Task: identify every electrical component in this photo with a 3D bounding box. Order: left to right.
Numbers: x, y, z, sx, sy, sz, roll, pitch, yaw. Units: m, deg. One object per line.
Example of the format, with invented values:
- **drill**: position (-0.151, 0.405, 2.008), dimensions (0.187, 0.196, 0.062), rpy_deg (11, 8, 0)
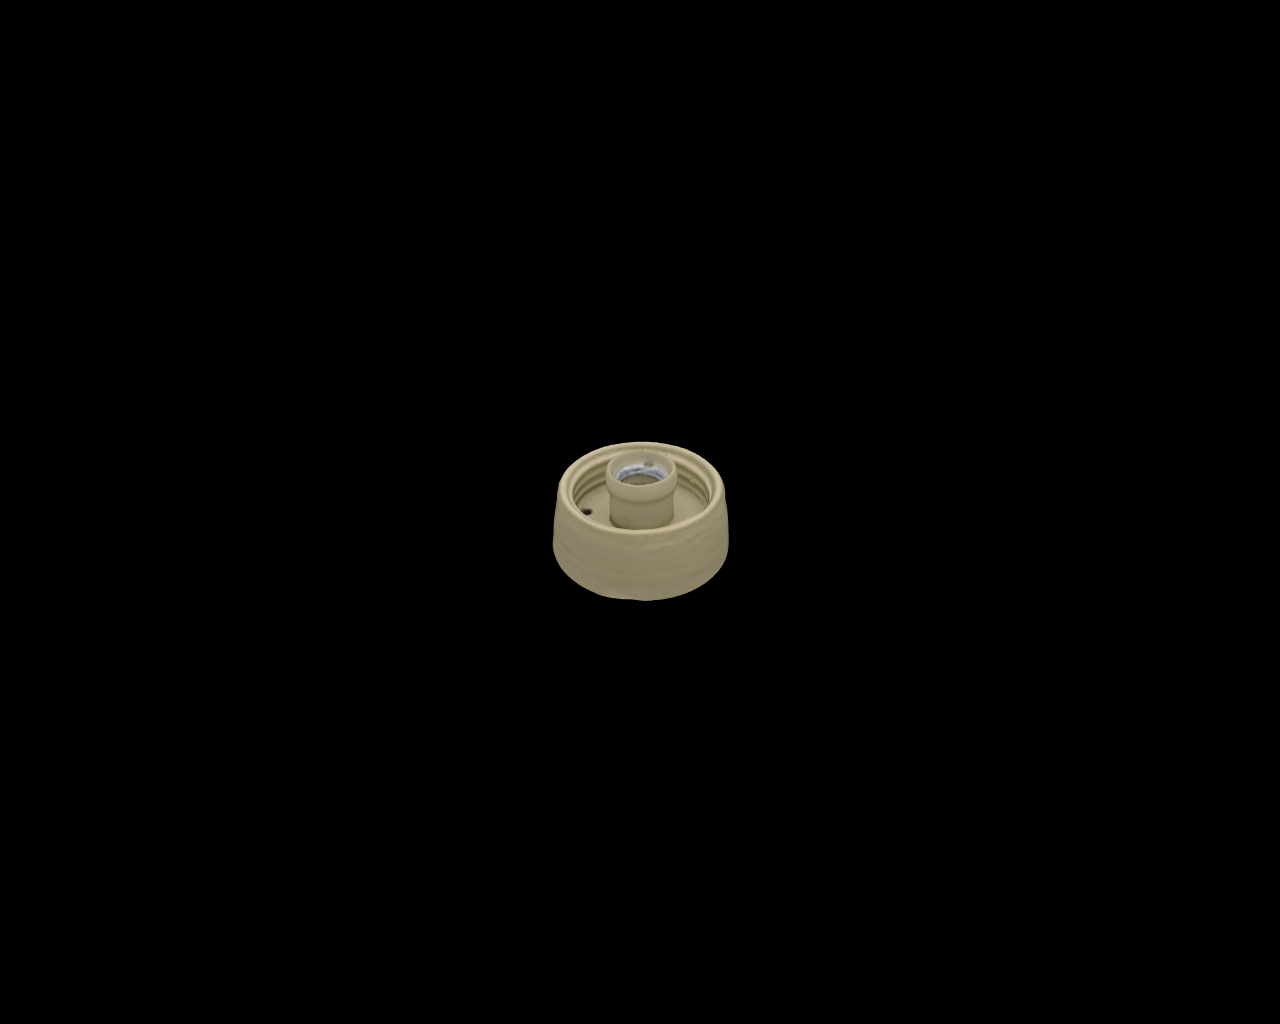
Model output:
- **electrical component**: position (0.001, -0.003, 0.650), dimensions (0.108, 0.060, 0.108), rpy_deg (0, 36, 0)
